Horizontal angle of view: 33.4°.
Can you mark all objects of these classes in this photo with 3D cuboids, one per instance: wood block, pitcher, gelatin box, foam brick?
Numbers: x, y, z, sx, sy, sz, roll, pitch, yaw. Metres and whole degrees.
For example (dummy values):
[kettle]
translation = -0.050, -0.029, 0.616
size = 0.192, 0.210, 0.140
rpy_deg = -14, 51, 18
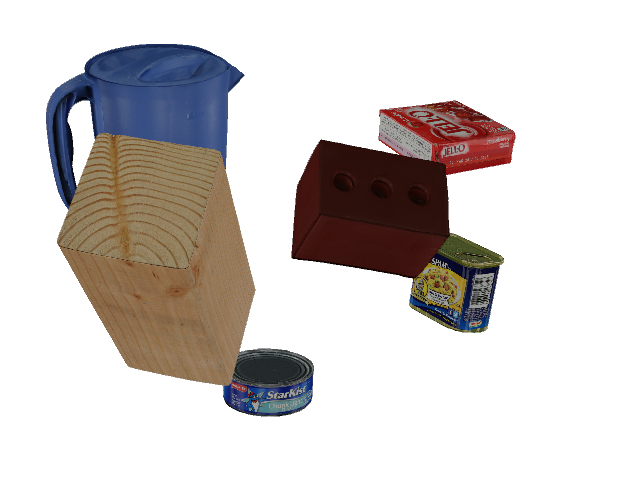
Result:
[wood block]
translation = -0.110, 0.022, 0.775
size = 0.090, 0.090, 0.206
rpy_deg = 10, -27, 9
[pitcher]
translation = -0.161, -0.058, 1.023
size = 0.149, 0.243, 0.144
rpy_deg = 9, 27, 14
[gelatin box]
translation = 0.098, -0.083, 0.842
size = 0.073, 0.030, 0.089
rpy_deg = -10, 27, -23
[foam brick]
translation = 0.028, -0.017, 0.611
size = 0.078, 0.053, 0.051
rpy_deg = 9, -32, -13

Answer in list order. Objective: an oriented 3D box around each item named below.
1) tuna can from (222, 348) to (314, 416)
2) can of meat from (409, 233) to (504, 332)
[tuna can]
translation = -0.049, 0.133, 0.999
size = 0.086, 0.034, 0.086
rpy_deg = 2, 16, -1
[can of meat]
translation = 0.147, 0.046, 1.177
size = 0.057, 0.084, 0.102
rpy_deg = -5, 22, -36
